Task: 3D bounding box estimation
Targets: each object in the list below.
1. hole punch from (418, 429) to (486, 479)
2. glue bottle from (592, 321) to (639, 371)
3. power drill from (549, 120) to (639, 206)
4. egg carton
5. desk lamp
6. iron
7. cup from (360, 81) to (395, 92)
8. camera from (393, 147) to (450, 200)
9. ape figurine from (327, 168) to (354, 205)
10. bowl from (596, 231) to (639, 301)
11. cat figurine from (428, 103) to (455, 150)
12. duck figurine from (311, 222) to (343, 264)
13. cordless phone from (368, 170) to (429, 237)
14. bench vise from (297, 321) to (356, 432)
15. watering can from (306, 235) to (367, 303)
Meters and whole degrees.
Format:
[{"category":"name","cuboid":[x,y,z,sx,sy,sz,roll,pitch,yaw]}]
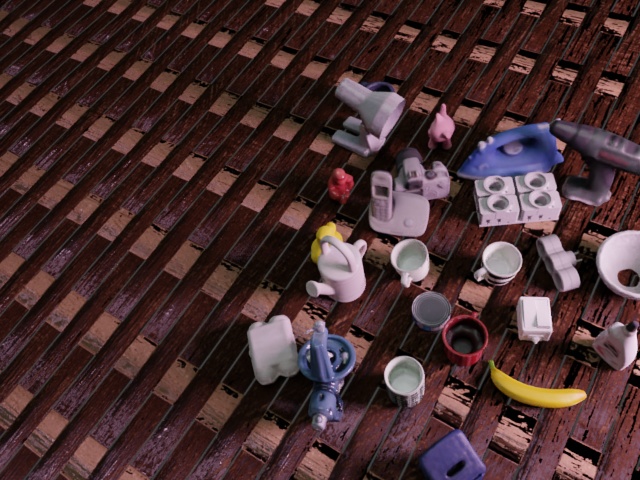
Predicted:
[{"category":"hole punch","cuboid":[0.252,0.428,1.084,0.109,0.091,0.101,-34,59,-11]},{"category":"glue bottle","cuboid":[0.589,0.196,1.121,0.037,0.173,0.078,-36,59,-12]},{"category":"power drill","cuboid":[0.629,-0.175,1.324,0.229,0.209,0.076,18,63,20]},{"category":"egg carton","cuboid":[-0.104,0.244,1.274,0.107,0.069,0.150,-18,57,-1]},{"category":"desk lamp","cuboid":[0.120,-0.318,1.498,0.202,0.214,0.118,28,67,24]},{"category":"iron","cuboid":[0.470,-0.228,1.424,0.258,0.142,0.118,-13,57,2]},{"category":"cup","cuboid":[0.156,-0.387,1.606,0.092,0.095,0.117,-40,60,-15]},{"category":"camera","cuboid":[0.248,-0.176,1.455,0.143,0.101,0.136,-9,57,5]},{"category":"ape figurine","cuboid":[0.051,-0.149,1.477,0.078,0.092,0.076,-30,58,-9]},{"category":"bowl","cuboid":[0.682,0.067,1.244,0.167,0.075,0.167,-4,58,7]},{"category":"cat figurine","cuboid":[0.321,-0.300,1.509,0.067,0.118,0.128,5,60,13]},{"category":"duck figurine","cuboid":[0.013,0.005,1.392,0.077,0.086,0.105,19,63,20]},{"category":"cordless phone","cuboid":[0.186,-0.092,1.363,0.147,0.185,0.094,6,60,14]},{"category":"bench vise","cuboid":[0.018,0.265,1.150,0.121,0.220,0.207,-14,57,2]},{"category":"watering can","cuboid":[0.042,0.062,1.287,0.100,0.194,0.173,14,62,18]}]
